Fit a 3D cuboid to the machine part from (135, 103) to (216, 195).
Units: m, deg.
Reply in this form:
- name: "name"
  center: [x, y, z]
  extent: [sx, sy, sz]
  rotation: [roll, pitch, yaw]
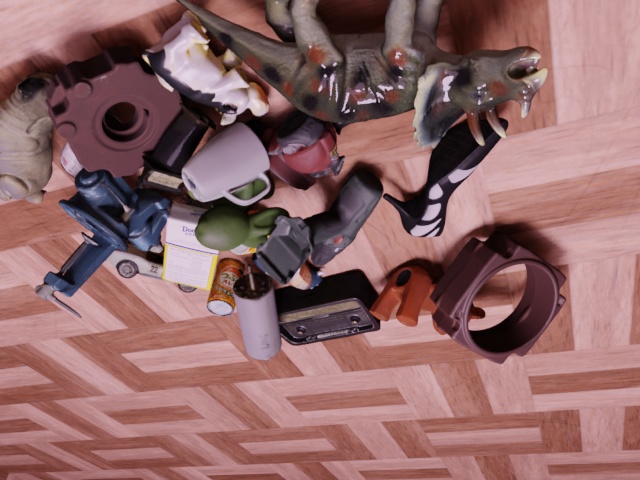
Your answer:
- name: "machine part"
  center: [-0.199, -0.124, 0.758]
  extent: [0.084, 0.039, 0.139]
  rotation: [13, 122, -43]

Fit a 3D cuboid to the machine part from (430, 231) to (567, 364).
- name: "machine part"
  center: [0.312, 0.103, 0.938]
  extent: [0.201, 0.087, 0.201]
  rotation: [30, 98, -25]

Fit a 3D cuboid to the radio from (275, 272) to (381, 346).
- name: "radio"
  center: [0.006, 0.147, 1.114]
  extent: [0.230, 0.073, 0.131]
  rotation: [-14, 135, 27]

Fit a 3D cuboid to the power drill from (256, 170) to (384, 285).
- name: "power drill"
  center: [-0.002, -0.003, 0.855]
  extent: [0.207, 0.086, 0.232]
  rotation: [-20, 155, -47]

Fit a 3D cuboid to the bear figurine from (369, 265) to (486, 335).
- name: "bear figurine"
  center: [0.214, 0.135, 1.039]
  extent: [0.195, 0.132, 0.120]
  rotation: [38, 162, -27]

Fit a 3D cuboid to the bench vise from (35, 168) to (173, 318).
- name: "bench vise"
  center: [-0.346, 0.001, 0.853]
  extent: [0.129, 0.240, 0.223]
  rotation: [29, 160, 14]

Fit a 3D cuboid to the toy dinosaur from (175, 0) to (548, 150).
- name: "toy dinosaur"
  center: [0.038, -0.197, 0.619]
  extent: [0.405, 0.131, 0.192]
  rotation: [3, 110, 15]

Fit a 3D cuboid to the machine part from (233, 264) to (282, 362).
- name: "machine part"
  center: [-0.119, 0.149, 1.037]
  extent: [0.079, 0.079, 0.242]
  rotation: [1, 127, 6]

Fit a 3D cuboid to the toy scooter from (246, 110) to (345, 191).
- name: "toy scooter"
  center: [-0.027, -0.120, 0.769]
  extent: [0.184, 0.075, 0.135]
  rotation: [8, 151, 51]

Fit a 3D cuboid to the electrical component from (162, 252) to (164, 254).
- name: "electrical component"
  center: [-0.248, 0.005, 1.001]
  extent: [0.078, 0.045, 0.102]
  rotation: [19, 139, -13]

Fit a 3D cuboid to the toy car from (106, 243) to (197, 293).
- name: "toy car"
  center: [-0.308, 0.052, 1.041]
  extent: [0.202, 0.073, 0.056]
  rotation: [14, 103, -10]

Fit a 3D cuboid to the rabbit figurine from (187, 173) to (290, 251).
- name: "rabbit figurine"
  center: [-0.136, -0.044, 0.829]
  extent: [0.159, 0.170, 0.121]
  rotation: [30, 135, -25]

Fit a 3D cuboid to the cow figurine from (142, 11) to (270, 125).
- name: "cow figurine"
  center: [-0.142, -0.205, 0.700]
  extent: [0.098, 0.068, 0.167]
  rotation: [-33, 136, 17]

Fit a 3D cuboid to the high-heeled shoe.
- name: "high-heeled shoe"
  center: [0.210, -0.079, 0.815]
  extent: [0.145, 0.086, 0.249]
  rotation: [27, 140, -30]

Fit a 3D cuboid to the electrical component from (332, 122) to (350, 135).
- name: "electrical component"
  center: [0.050, -0.199, 0.714]
  extent: [0.119, 0.048, 0.074]
  rotation: [-27, 131, 33]

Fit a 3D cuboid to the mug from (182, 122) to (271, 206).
- name: "mug"
  center: [-0.128, -0.091, 0.741]
  extent: [0.109, 0.107, 0.081]
  rotation: [53, 157, 2]

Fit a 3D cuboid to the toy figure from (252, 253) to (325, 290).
- name: "toy figure"
  center: [-0.059, 0.056, 1.032]
  extent: [0.154, 0.058, 0.064]
  rotation: [32, 173, -30]

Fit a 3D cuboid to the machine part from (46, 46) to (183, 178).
- name: "machine part"
  center: [-0.267, -0.168, 0.725]
  extent: [0.179, 0.056, 0.179]
  rotation: [-24, 141, -21]

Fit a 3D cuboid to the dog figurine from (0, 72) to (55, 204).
- name: "dog figurine"
  center: [-0.416, -0.143, 0.789]
  extent: [0.191, 0.121, 0.172]
  rotation: [-14, 139, 19]
